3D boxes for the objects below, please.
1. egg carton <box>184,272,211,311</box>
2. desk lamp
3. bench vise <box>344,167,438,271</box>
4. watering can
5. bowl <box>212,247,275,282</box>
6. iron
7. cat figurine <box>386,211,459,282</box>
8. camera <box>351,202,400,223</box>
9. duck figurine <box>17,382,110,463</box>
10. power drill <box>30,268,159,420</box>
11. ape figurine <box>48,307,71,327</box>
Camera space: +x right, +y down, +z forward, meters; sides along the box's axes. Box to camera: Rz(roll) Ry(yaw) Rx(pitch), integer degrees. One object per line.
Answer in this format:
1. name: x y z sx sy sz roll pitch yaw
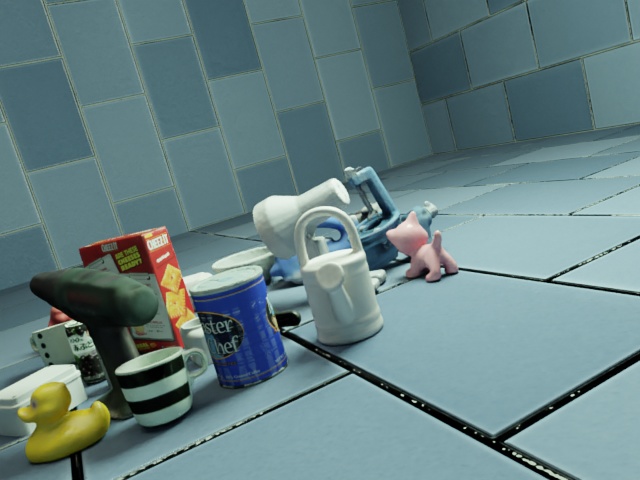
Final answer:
1. egg carton: -0.298 0.123 1.275 0.150 0.069 0.107 -16 10 -5
2. desk lamp: -0.003 0.002 1.067 0.202 0.214 0.118 -12 10 20
3. bench vise: 0.131 -0.056 1.170 0.208 0.220 0.121 -22 12 -34
4. watering can: 0.024 0.047 0.830 0.101 0.194 0.172 -18 10 -16
5. bowl: -0.164 0.071 1.343 0.167 0.075 0.167 -15 10 3
6. iron: 0.011 0.004 1.249 0.258 0.141 0.119 -13 10 13
7. cat figurine: 0.180 0.007 1.038 0.067 0.118 0.127 -20 11 -27
8. camera: 0.114 -0.031 1.415 0.142 0.101 0.137 -10 11 27
9. duck figurine: -0.323 0.218 0.716 0.104 0.086 0.077 -17 10 -9
10. power drill: -0.302 0.135 0.791 0.228 0.208 0.076 -9 12 33
11. ape figurine: -0.566 0.187 1.257 0.075 0.092 0.078 -5 14 46
